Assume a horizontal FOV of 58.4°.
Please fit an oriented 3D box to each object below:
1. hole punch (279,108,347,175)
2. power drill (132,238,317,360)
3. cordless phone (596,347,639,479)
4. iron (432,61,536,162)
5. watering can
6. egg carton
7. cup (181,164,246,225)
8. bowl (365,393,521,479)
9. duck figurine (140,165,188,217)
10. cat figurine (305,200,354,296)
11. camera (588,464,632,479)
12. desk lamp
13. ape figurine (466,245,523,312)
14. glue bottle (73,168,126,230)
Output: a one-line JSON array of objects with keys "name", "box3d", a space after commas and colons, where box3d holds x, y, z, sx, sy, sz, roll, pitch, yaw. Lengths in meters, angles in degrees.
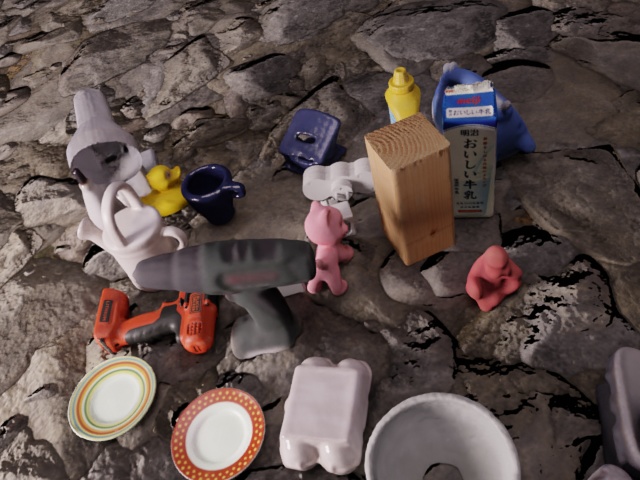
[{"name": "hole punch", "box3d": [-0.015, -0.178, 1.061, 0.108, 0.091, 0.101, 21, 58, 29]}, {"name": "power drill", "box3d": [-0.109, 0.077, 0.786, 0.229, 0.209, 0.075, -14, 48, 3]}, {"name": "cordless phone", "box3d": [0.355, 0.166, 0.600, 0.094, 0.185, 0.147, -3, 49, 13]}, {"name": "iron", "box3d": [0.262, -0.239, 1.004, 0.119, 0.142, 0.257, -25, 48, -7]}, {"name": "watering can", "box3d": [-0.304, -0.009, 0.923, 0.173, 0.194, 0.100, -17, 48, 0]}, {"name": "egg carton", "box3d": [0.009, 0.219, 0.726, 0.107, 0.069, 0.150, 0, 50, 15]}, {"name": "cup", "box3d": [-0.174, -0.072, 1.009, 0.117, 0.095, 0.092, 6, 52, 20]}, {"name": "bowl", "box3d": [0.139, 0.264, 0.648, 0.167, 0.075, 0.167, -8, 49, 9]}, {"name": "duck figurine", "box3d": [-0.295, -0.099, 1.071, 0.105, 0.086, 0.077, -30, 49, -11]}, {"name": "cat figurine", "box3d": [0.008, 0.003, 0.880, 0.067, 0.118, 0.128, -1, 50, 14]}, {"name": "camera", "box3d": [0.293, 0.312, 0.547, 0.137, 0.101, 0.142, -37, 51, -17]}, {"name": "desk lamp", "box3d": [-0.384, -0.161, 1.063, 0.118, 0.214, 0.202, -22, 48, -4]}, {"name": "ape figurine", "box3d": [0.242, 0.044, 0.798, 0.077, 0.092, 0.076, -3, 49, 13]}, {"name": "glue bottle", "box3d": [-0.384, -0.062, 1.004, 0.037, 0.173, 0.078, -3, 49, 13]}]
